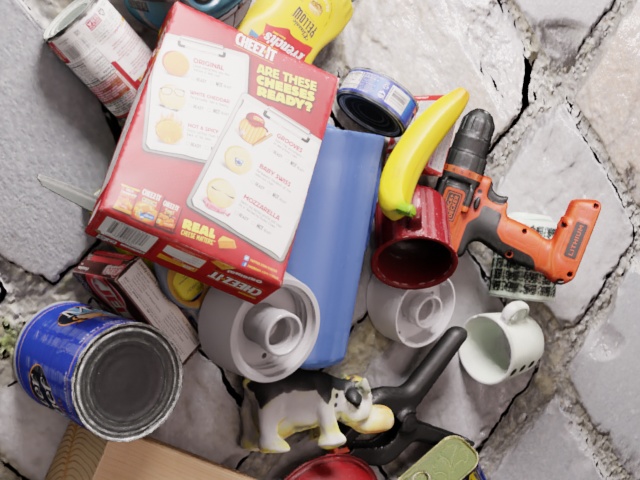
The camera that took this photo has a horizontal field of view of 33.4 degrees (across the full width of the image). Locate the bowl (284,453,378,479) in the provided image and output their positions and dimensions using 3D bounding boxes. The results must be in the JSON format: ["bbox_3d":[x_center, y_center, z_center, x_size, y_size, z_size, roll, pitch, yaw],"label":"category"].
[{"bbox_3d":[0.014,0.316,1.154,0.161,0.055,0.162,-10,111,-29],"label":"bowl"}]

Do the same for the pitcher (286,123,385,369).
[{"bbox_3d":[-0.007,0.001,1.088,0.149,0.145,0.243,6,95,-9],"label":"pitcher"}]

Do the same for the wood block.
[{"bbox_3d":[-0.149,0.246,1.028,0.205,0.090,0.091,29,78,-33],"label":"wood block"}]

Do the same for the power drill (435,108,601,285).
[{"bbox_3d":[0.220,-0.041,1.226,0.187,0.057,0.184,20,93,4],"label":"power drill"}]

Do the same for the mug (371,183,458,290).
[{"bbox_3d":[0.099,-0.013,1.149,0.117,0.093,0.081,82,6,-50],"label":"mug"}]

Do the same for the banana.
[{"bbox_3d":[0.102,-0.083,1.101,0.037,0.070,0.197,54,45,-32],"label":"banana"}]

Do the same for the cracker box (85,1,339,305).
[{"bbox_3d":[-0.090,-0.074,0.922,0.164,0.072,0.213,23,63,-17],"label":"cracker box"}]

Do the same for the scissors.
[{"bbox_3d":[-0.158,0.007,0.929,0.201,0.016,0.096,10,92,-33],"label":"scissors"}]

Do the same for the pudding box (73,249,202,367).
[{"bbox_3d":[-0.169,0.062,0.995,0.039,0.090,0.113,-48,119,-23],"label":"pudding box"}]

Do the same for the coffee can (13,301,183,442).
[{"bbox_3d":[-0.199,0.113,0.947,0.102,0.141,0.103,-4,97,-35],"label":"coffee can"}]

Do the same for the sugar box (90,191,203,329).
[{"bbox_3d":[-0.145,0.025,1.007,0.048,0.093,0.176,-40,115,-23],"label":"sugar box"}]

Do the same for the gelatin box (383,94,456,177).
[{"bbox_3d":[0.113,-0.116,1.188,0.030,0.073,0.089,19,83,-37],"label":"gelatin box"}]

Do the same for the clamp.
[{"bbox_3d":[0.097,0.192,1.225,0.209,0.036,0.164,-11,109,-31],"label":"clamp"}]

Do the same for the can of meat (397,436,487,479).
[{"bbox_3d":[0.147,0.292,1.245,0.102,0.058,0.084,-39,133,-11],"label":"can of meat"}]

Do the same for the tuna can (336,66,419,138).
[{"bbox_3d":[0.060,-0.146,1.140,0.086,0.086,0.033,39,74,-32],"label":"tuna can"}]

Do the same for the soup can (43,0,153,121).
[{"bbox_3d":[-0.192,-0.167,0.969,0.102,0.069,0.068,48,68,-28],"label":"soup can"}]

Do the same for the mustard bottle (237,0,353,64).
[{"bbox_3d":[-0.048,-0.194,1.075,0.096,0.058,0.191,46,69,-35],"label":"mustard bottle"}]
